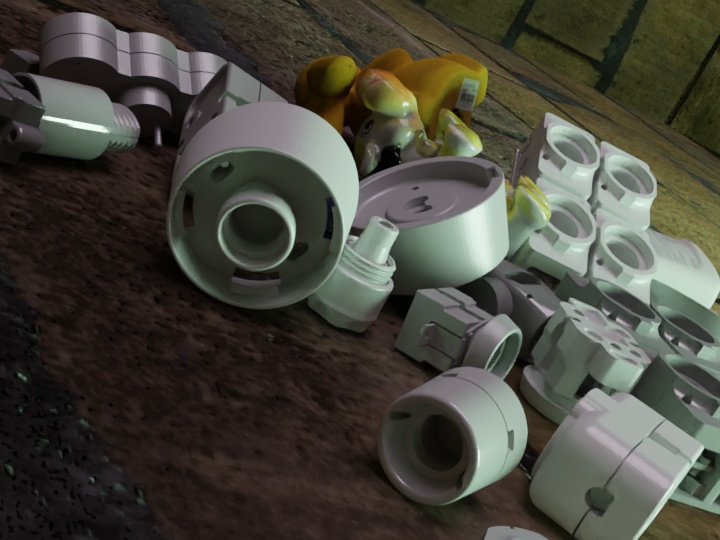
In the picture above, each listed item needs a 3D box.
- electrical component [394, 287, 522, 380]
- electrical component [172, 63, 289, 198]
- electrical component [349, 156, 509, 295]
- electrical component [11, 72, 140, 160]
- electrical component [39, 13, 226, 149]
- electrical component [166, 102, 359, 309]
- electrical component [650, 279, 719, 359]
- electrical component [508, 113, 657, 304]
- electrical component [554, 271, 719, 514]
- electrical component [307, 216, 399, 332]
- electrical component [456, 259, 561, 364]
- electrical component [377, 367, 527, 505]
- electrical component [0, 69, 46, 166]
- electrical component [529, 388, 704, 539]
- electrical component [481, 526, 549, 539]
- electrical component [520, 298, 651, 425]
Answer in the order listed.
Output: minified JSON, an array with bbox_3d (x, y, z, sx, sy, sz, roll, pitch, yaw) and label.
[{"bbox_3d":[0.058,0.039,0.616,0.055,0.048,0.066,30,16,28],"label":"electrical component"},{"bbox_3d":[-0.076,-0.078,0.679,0.059,0.054,0.095,32,33,-25],"label":"electrical component"},{"bbox_3d":[0.044,-0.024,0.687,0.108,0.060,0.108,-12,26,6],"label":"electrical component"},{"bbox_3d":[-0.165,-0.086,0.624,0.043,0.043,0.081,40,21,30],"label":"electrical component"},{"bbox_3d":[-0.145,-0.114,0.717,0.138,0.052,0.073,12,55,-35],"label":"electrical component"},{"bbox_3d":[-0.051,-0.032,0.559,0.099,0.099,0.064,25,24,-11],"label":"electrical component"},{"bbox_3d":[0.267,0.050,0.863,0.099,0.064,0.099,26,18,-9],"label":"electrical component"},{"bbox_3d":[0.178,-0.041,0.871,0.105,0.060,0.186,26,41,-8],"label":"electrical component"},{"bbox_3d":[0.200,0.075,0.701,0.105,0.060,0.186,21,20,-24],"label":"electrical component"},{"bbox_3d":[0.000,0.000,0.605,0.043,0.062,0.043,26,19,-10],"label":"electrical component"},{"bbox_3d":[0.087,0.023,0.702,0.079,0.043,0.077,2,30,-47],"label":"electrical component"},{"bbox_3d":[0.040,0.074,0.480,0.055,0.055,0.047,37,23,23],"label":"electrical component"},{"bbox_3d":[-0.206,-0.087,0.564,0.066,0.048,0.055,40,14,31],"label":"electrical component"},{"bbox_3d":[0.127,0.099,0.540,0.059,0.053,0.095,36,19,20],"label":"electrical component"},{"bbox_3d":[0.057,0.130,0.360,0.080,0.051,0.080,26,18,-9],"label":"electrical component"},{"bbox_3d":[0.133,0.060,0.649,0.058,0.057,0.078,23,19,-18],"label":"electrical component"}]
